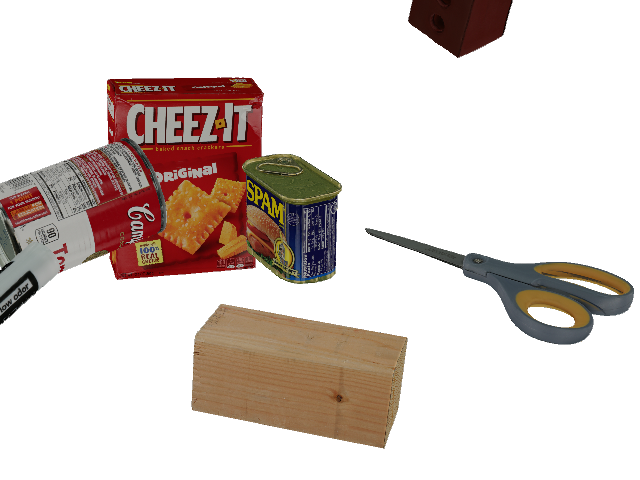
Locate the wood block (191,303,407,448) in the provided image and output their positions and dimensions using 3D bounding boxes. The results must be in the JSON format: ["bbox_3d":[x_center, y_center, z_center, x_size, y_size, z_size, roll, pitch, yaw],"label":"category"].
[{"bbox_3d":[-0.022,0.140,1.115,0.206,0.091,0.090,10,22,11],"label":"wood block"}]

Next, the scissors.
[{"bbox_3d":[0.111,0.029,0.738,0.202,0.016,0.096,10,31,20],"label":"scissors"}]

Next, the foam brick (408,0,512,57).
[{"bbox_3d":[0.102,-0.178,0.742,0.051,0.078,0.053,-32,60,-31],"label":"foam brick"}]

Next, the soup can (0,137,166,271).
[{"bbox_3d":[-0.160,-0.019,0.690,0.102,0.068,0.069,-24,11,-27],"label":"soup can"}]

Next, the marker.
[{"bbox_3d":[-0.158,0.043,0.459,0.020,0.020,0.121,0,36,39],"label":"marker"}]

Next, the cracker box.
[{"bbox_3d":[-0.151,-0.068,1.186,0.164,0.214,0.072,-3,24,-17],"label":"cracker box"}]

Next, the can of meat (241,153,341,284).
[{"bbox_3d":[-0.026,-0.019,0.933,0.057,0.084,0.102,-14,29,-28],"label":"can of meat"}]
